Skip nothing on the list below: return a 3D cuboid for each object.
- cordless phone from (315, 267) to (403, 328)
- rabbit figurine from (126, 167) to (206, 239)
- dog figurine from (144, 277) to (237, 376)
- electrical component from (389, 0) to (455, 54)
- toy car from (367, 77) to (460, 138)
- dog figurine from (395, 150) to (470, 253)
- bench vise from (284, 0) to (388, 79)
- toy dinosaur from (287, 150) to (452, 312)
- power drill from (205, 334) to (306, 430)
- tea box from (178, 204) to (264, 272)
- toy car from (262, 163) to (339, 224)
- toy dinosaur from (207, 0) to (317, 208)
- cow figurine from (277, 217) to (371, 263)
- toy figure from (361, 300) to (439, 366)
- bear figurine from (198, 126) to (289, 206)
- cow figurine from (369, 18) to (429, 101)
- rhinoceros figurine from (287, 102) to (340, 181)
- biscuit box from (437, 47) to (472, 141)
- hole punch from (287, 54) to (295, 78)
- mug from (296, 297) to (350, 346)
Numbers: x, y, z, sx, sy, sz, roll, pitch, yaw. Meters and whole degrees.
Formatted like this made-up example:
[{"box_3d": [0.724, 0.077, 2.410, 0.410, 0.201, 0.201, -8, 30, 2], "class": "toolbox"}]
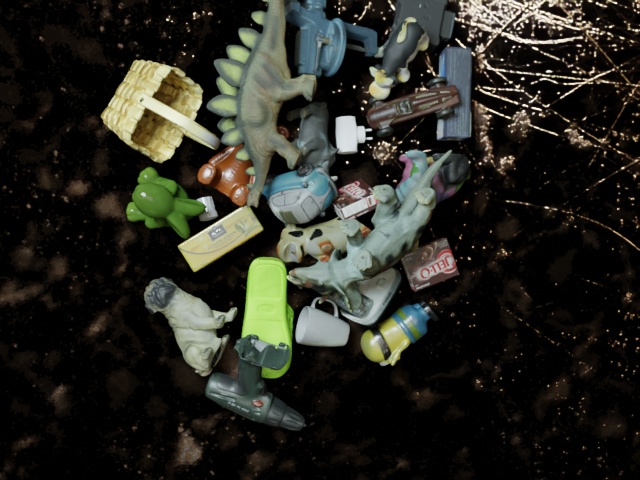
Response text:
[{"box_3d": [0.072, 0.093, 1.177, 0.184, 0.088, 0.146, 33, 76, 1], "class": "cordless phone"}, {"box_3d": [-0.324, -0.065, 1.093, 0.159, 0.170, 0.121, 31, 89, -5], "class": "rabbit figurine"}, {"box_3d": [-0.296, 0.185, 1.149, 0.191, 0.121, 0.172, 19, 86, 8], "class": "dog figurine"}, {"box_3d": [0.229, -0.486, 1.197, 0.134, 0.058, 0.114, 10, 92, -5], "class": "electrical component"}, {"box_3d": [0.199, -0.290, 1.172, 0.202, 0.053, 0.089, -13, 85, 18], "class": "toy car"}, {"box_3d": [0.229, -0.082, 1.184, 0.192, 0.108, 0.219, 4, 95, -9], "class": "dog figurine"}, {"box_3d": [0.032, -0.446, 1.153, 0.240, 0.129, 0.223, 2, 81, -26], "class": "bench vise"}, {"box_3d": [0.130, -0.002, 1.084, 0.405, 0.192, 0.131, -37, 65, -14], "class": "toy dinosaur"}, {"box_3d": [-0.120, 0.303, 1.136, 0.232, 0.086, 0.207, 18, 129, 1], "class": "power drill"}, {"box_3d": [-0.207, -0.005, 1.143, 0.170, 0.098, 0.068, -31, 94, -3], "class": "tea box"}, {"box_3d": [-0.050, -0.085, 1.118, 0.162, 0.109, 0.103, -7, 48, 23], "class": "toy car"}, {"box_3d": [-0.107, -0.296, 1.036, 0.199, 0.105, 0.471, 11, 94, -4], "class": "toy dinosaur"}, {"box_3d": [-0.002, -0.004, 1.160, 0.195, 0.127, 0.085, -19, 131, -19], "class": "cow figurine"}, {"box_3d": [0.173, 0.201, 1.194, 0.180, 0.082, 0.089, -41, 88, 0], "class": "toy figure"}, {"box_3d": [-0.154, -0.179, 1.132, 0.120, 0.132, 0.196, 35, 94, -7], "class": "bear figurine"}, {"box_3d": [0.158, -0.375, 1.125, 0.068, 0.098, 0.167, 34, 97, 14], "class": "cow figurine"}, {"box_3d": [-0.013, -0.201, 1.161, 0.112, 0.073, 0.190, -9, 97, -39], "class": "rhinoceros figurine"}, {"box_3d": [0.302, -0.326, 1.205, 0.063, 0.059, 0.202, 1, 91, -4], "class": "biscuit box"}, {"box_3d": [-0.104, -0.343, 1.141, 0.092, 0.116, 0.142, 27, 89, -14], "class": "hole punch"}, {"box_3d": [0.011, 0.186, 1.184, 0.107, 0.081, 0.109, 19, 71, -17], "class": "mug"}]
